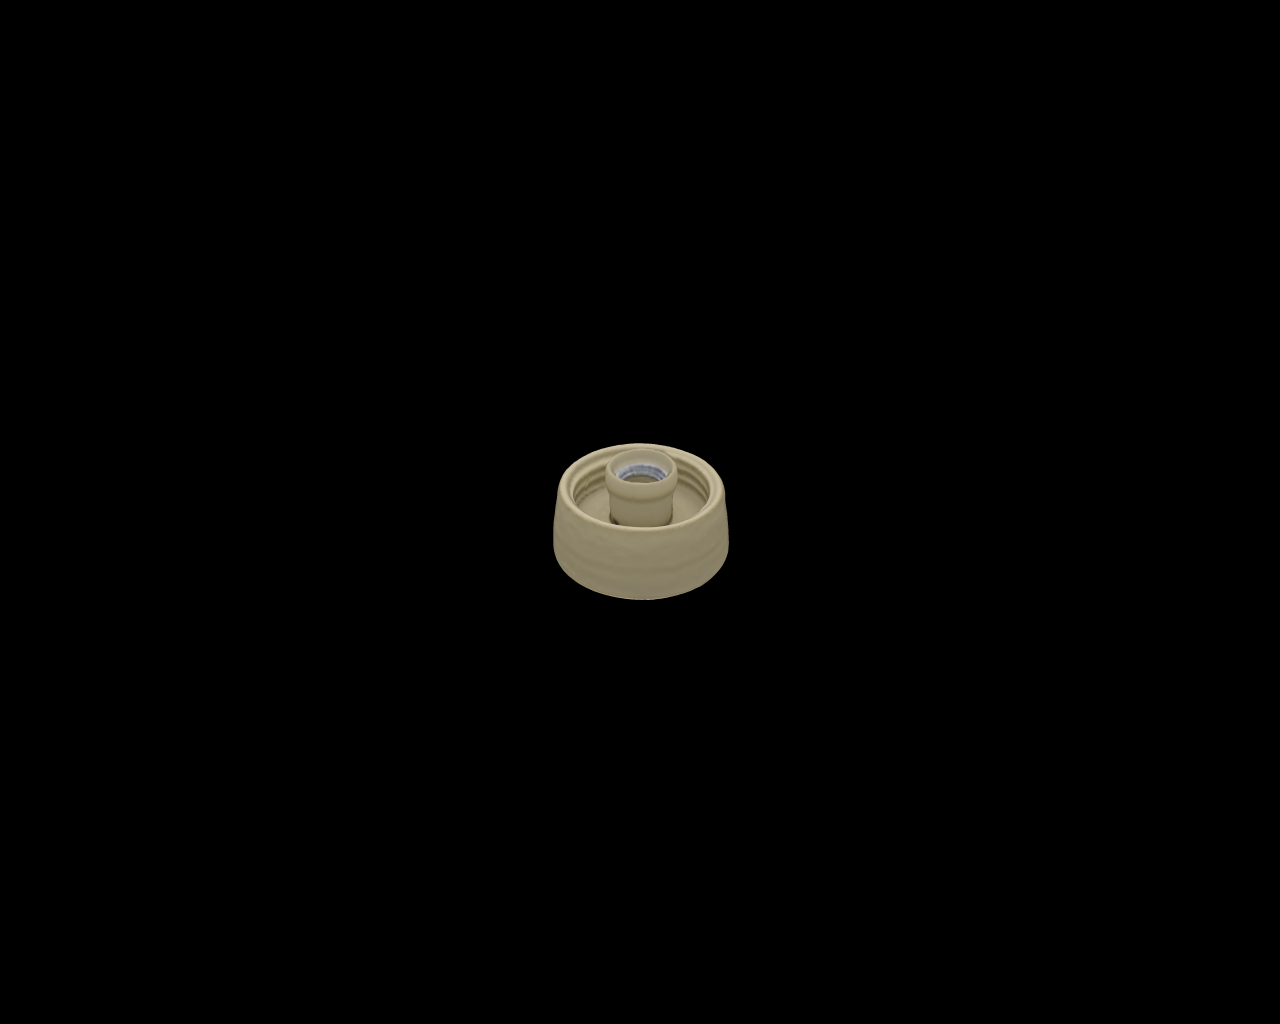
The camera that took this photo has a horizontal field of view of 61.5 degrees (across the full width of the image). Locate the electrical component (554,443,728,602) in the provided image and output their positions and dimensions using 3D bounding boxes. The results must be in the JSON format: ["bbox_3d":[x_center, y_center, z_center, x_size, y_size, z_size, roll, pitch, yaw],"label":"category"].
[{"bbox_3d":[0.001,-0.003,0.650,0.108,0.060,0.108,0,34,0],"label":"electrical component"}]
